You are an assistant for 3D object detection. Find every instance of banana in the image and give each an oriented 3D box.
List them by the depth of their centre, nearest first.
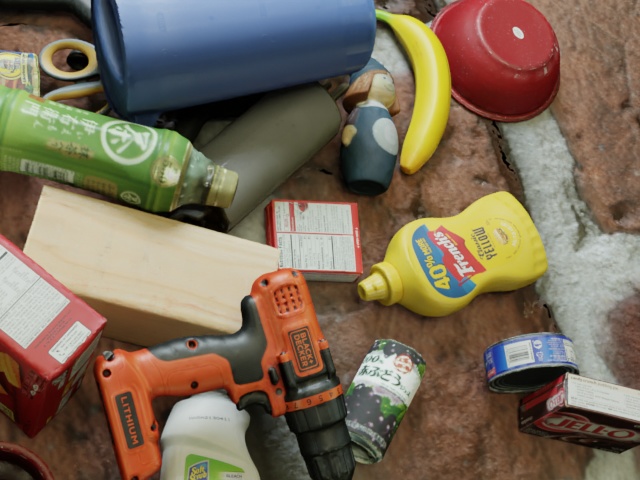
[{"bbox_3d":[0.104,-0.161,1.120,0.070,0.037,0.198,-13,66,11],"label":"banana"}]

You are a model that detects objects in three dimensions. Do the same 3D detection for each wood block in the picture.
[{"bbox_3d":[-0.149,0.035,0.918,0.206,0.091,0.090,16,64,-11],"label":"wood block"}]

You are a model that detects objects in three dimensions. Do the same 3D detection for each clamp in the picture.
[{"bbox_3d":[-0.118,-0.140,1.034,0.209,0.036,0.164,-21,76,-22],"label":"clamp"},{"bbox_3d":[-0.224,-0.253,1.047,0.171,0.039,0.120,18,68,-6],"label":"clamp"}]

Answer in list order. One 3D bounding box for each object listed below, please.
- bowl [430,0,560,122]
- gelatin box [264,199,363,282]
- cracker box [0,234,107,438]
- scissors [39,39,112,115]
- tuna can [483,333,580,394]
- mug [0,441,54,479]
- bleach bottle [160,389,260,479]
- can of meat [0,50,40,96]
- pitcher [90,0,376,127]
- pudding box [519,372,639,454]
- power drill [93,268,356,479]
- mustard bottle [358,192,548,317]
[{"bbox_3d":[0.202,-0.211,1.161,0.162,0.055,0.162,7,66,-16],"label":"bowl"},{"bbox_3d":[-0.007,0.001,1.014,0.089,0.030,0.073,2,68,-17],"label":"gelatin box"},{"bbox_3d":[-0.278,0.047,0.828,0.213,0.164,0.072,39,59,0],"label":"cracker box"},{"bbox_3d":[-0.173,-0.166,1.002,0.201,0.016,0.096,-25,77,-19],"label":"scissors"},{"bbox_3d":[0.197,0.116,1.001,0.086,0.086,0.034,1,65,-18],"label":"tuna can"},{"bbox_3d":[-0.241,0.216,0.813,0.117,0.082,0.093,42,62,3],"label":"mug"},{"bbox_3d":[-0.082,0.230,0.873,0.102,0.068,0.251,7,62,-20],"label":"bleach bottle"},{"bbox_3d":[-0.295,-0.121,0.951,0.083,0.058,0.102,2,77,-21],"label":"can of meat"},{"bbox_3d":[-0.079,-0.199,0.954,0.242,0.149,0.145,-12,57,-20],"label":"pitcher"},{"bbox_3d":[0.256,0.163,0.997,0.113,0.090,0.039,12,64,-13],"label":"pudding box"},{"bbox_3d":[-0.073,0.131,0.843,0.187,0.057,0.184,-16,88,-17],"label":"power drill"},{"bbox_3d":[0.121,0.022,1.032,0.191,0.058,0.096,-18,75,-24],"label":"mustard bottle"}]
